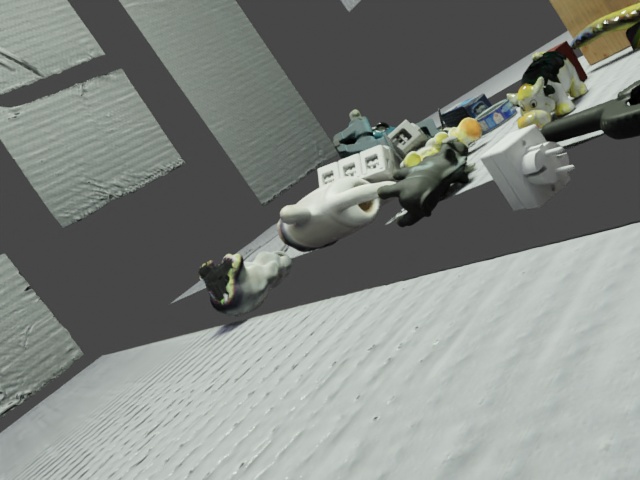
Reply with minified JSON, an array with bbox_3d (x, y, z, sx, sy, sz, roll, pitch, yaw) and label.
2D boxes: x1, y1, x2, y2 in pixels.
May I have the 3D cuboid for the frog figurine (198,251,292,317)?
[{"bbox_3d":[-0.122,0.080,0.949,0.159,0.125,0.135,11,-43,-46],"label":"frog figurine"}]

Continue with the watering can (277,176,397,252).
[{"bbox_3d":[0.003,-0.047,0.942,0.350,0.104,0.221,-16,-8,-46],"label":"watering can"}]

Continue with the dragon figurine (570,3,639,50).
[{"bbox_3d":[0.579,-0.376,0.745,0.243,0.121,0.411,-19,8,-7],"label":"dragon figurine"}]
